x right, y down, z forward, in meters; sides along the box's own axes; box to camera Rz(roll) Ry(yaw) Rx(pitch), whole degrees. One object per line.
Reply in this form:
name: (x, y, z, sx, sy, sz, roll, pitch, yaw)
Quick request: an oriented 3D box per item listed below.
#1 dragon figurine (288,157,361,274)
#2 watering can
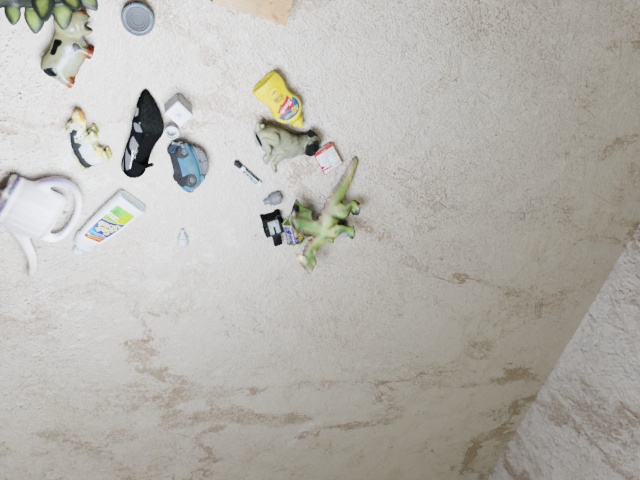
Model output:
dragon figurine: (0.005, -0.088, 1.741, 0.243, 0.407, 0.123, 0, 12, -41)
watering can: (-0.846, -0.052, 1.495, 0.222, 0.345, 0.106, 31, 15, -30)
